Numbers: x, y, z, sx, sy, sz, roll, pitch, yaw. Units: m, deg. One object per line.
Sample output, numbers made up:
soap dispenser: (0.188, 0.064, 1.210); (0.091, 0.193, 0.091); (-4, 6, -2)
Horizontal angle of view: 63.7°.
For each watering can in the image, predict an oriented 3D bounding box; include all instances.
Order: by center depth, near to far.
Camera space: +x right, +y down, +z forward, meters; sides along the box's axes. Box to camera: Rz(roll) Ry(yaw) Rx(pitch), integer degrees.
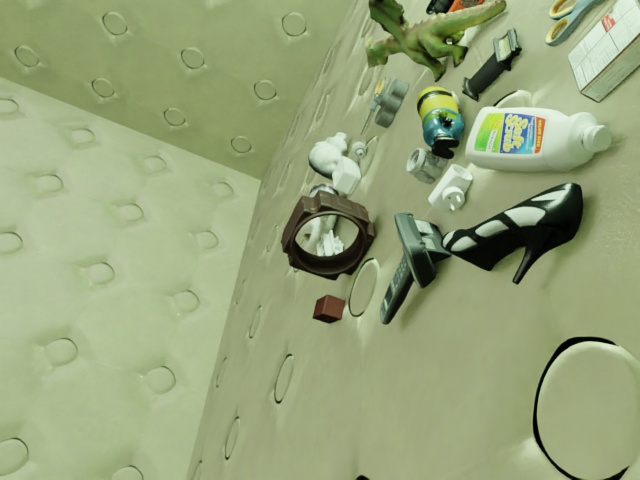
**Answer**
watering can: (0.005, -0.080, 1.582); (0.341, 0.104, 0.229); (117, 168, -63)

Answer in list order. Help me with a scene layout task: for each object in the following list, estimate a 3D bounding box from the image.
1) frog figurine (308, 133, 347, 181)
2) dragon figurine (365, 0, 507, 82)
frog figurine: (0.038, -0.303, 1.801); (0.157, 0.122, 0.140); (-54, 51, 19)
dragon figurine: (0.219, -0.493, 1.186); (0.124, 0.242, 0.406); (-68, 12, -15)
